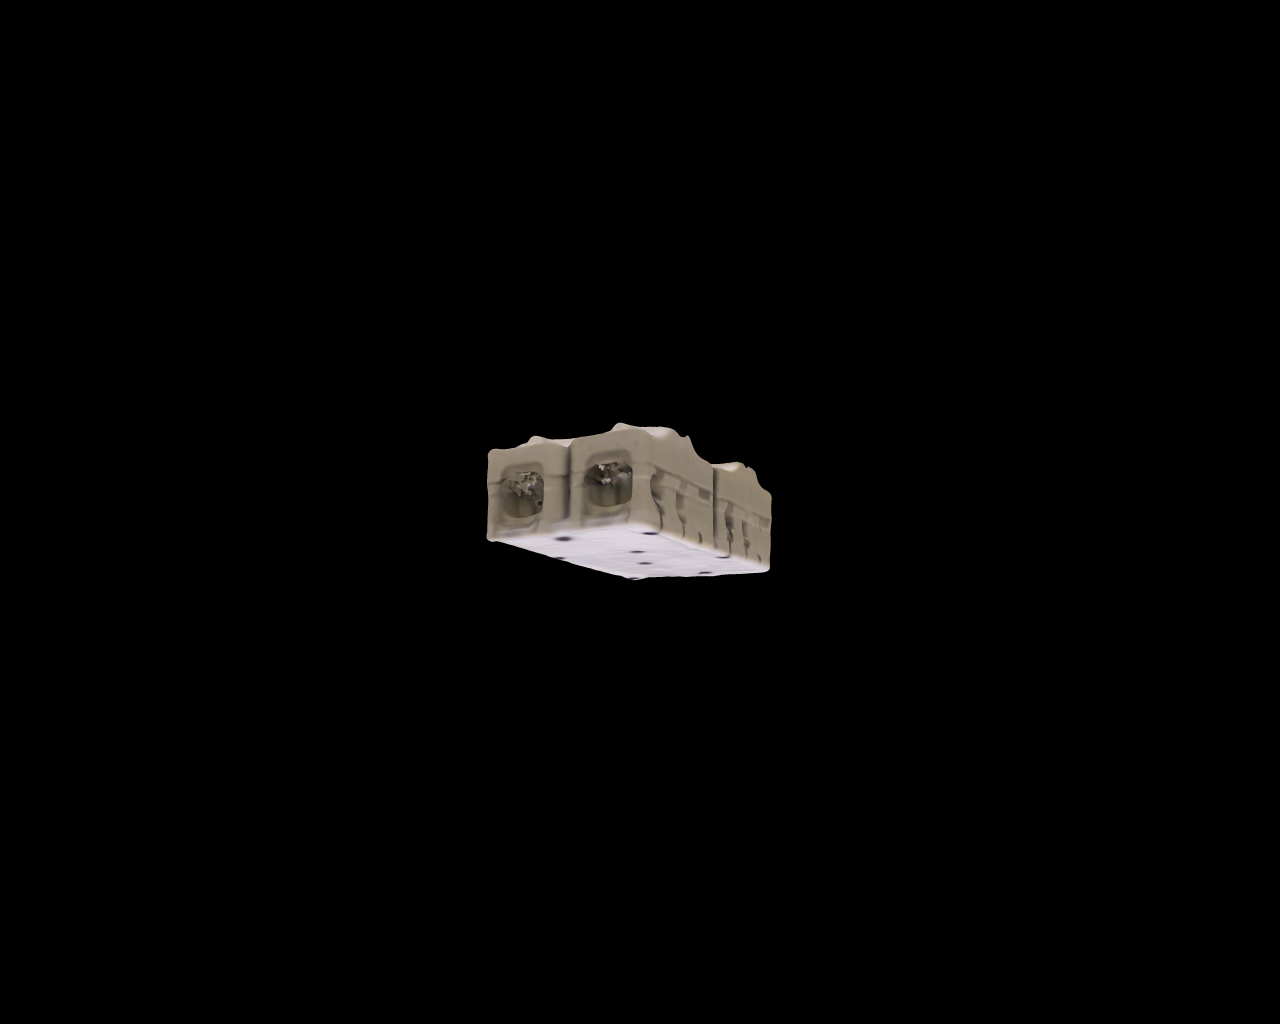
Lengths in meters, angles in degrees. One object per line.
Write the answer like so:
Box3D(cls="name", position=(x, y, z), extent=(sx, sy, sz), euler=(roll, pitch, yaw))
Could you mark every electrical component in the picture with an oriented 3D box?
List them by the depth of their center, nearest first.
Box3D(cls="electrical component", position=(0.001, -0.003, 0.650), extent=(0.105, 0.060, 0.186), euler=(-6, -13, 27))
